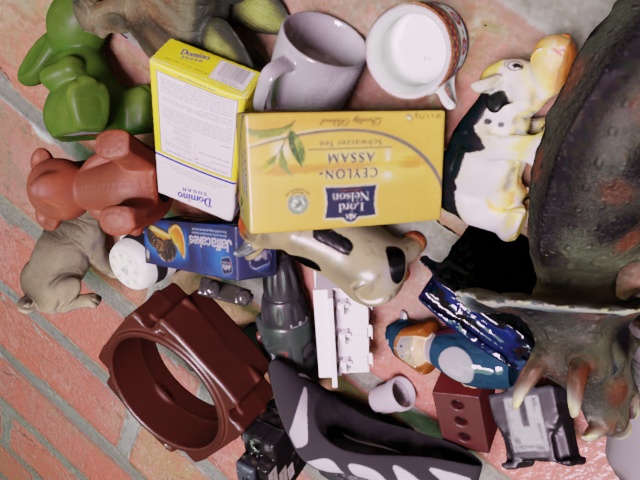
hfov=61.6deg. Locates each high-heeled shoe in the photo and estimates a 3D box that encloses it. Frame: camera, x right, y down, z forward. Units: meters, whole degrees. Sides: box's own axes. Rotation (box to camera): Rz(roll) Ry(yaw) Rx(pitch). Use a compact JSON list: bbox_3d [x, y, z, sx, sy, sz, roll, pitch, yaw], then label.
[{"bbox_3d":[0.055,0.205,0.601,0.145,0.086,0.249,-44,82,22],"label":"high-heeled shoe"}]

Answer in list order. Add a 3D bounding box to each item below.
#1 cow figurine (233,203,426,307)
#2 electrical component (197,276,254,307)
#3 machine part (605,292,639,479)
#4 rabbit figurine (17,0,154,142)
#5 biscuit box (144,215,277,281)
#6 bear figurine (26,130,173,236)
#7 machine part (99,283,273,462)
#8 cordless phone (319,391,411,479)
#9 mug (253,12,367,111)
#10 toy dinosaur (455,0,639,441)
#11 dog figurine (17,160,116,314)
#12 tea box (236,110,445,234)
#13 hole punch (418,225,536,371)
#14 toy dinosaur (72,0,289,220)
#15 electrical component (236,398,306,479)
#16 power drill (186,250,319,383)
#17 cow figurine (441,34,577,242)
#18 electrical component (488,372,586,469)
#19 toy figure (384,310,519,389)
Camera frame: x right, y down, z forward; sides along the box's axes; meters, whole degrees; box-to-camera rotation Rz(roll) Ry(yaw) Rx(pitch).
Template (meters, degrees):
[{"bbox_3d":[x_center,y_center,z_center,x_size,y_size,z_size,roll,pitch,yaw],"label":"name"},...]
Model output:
[{"bbox_3d":[-0.001,-0.002,0.547,0.195,0.127,0.085,34,126,10],"label":"cow figurine"},{"bbox_3d":[-0.108,0.060,0.619,0.063,0.021,0.094,17,170,-11],"label":"electrical component"},{"bbox_3d":[0.295,0.132,0.463,0.079,0.079,0.242,7,120,30],"label":"machine part"},{"bbox_3d":[-0.278,-0.207,0.642,0.159,0.121,0.170,1,98,40],"label":"rabbit figurine"},{"bbox_3d":[-0.138,0.006,0.647,0.203,0.059,0.062,5,98,43],"label":"biscuit box"},{"bbox_3d":[-0.282,-0.065,0.640,0.196,0.132,0.120,1,93,9],"label":"bear figurine"},{"bbox_3d":[-0.175,0.173,0.688,0.201,0.087,0.201,46,128,-1],"label":"machine part"},{"bbox_3d":[0.048,0.305,0.734,0.147,0.089,0.184,20,136,21],"label":"cordless phone"},{"bbox_3d":[-0.017,-0.138,0.499,0.081,0.109,0.107,40,141,12],"label":"mug"},{"bbox_3d":[0.195,-0.059,0.335,0.131,0.192,0.404,29,128,38],"label":"toy dinosaur"},{"bbox_3d":[-0.367,-0.004,0.759,0.121,0.172,0.190,14,130,13],"label":"dog figurine"},{"bbox_3d":[0.016,-0.063,0.462,0.068,0.170,0.098,-140,46,-69],"label":"tea box"},{"bbox_3d":[0.153,0.056,0.494,0.142,0.116,0.092,38,138,10],"label":"hole punch"},{"bbox_3d":[-0.133,-0.219,0.527,0.199,0.105,0.470,22,136,16],"label":"toy dinosaur"},{"bbox_3d":[-0.060,0.284,0.741,0.058,0.134,0.114,12,121,29],"label":"electrical component"},{"bbox_3d":[-0.096,0.116,0.715,0.207,0.086,0.231,-3,114,27],"label":"power drill"},{"bbox_3d":[0.147,-0.088,0.445,0.098,0.068,0.167,23,126,27],"label":"cow figurine"},{"bbox_3d":[0.215,0.170,0.550,0.075,0.047,0.119,-26,60,37],"label":"electrical component"},{"bbox_3d":[0.130,0.115,0.569,0.155,0.057,0.064,6,79,39],"label":"toy figure"}]
